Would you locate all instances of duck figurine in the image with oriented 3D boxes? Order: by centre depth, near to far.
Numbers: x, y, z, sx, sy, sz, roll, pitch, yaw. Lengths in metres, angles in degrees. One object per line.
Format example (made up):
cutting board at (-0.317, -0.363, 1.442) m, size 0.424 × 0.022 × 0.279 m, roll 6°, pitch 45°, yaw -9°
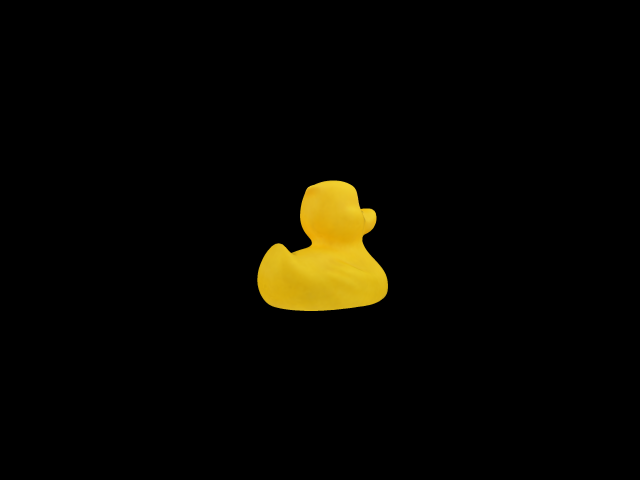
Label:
duck figurine at (0.004, 0.001, 0.400) m, size 0.105 × 0.086 × 0.077 m, roll -4°, pitch 6°, yaw -43°
